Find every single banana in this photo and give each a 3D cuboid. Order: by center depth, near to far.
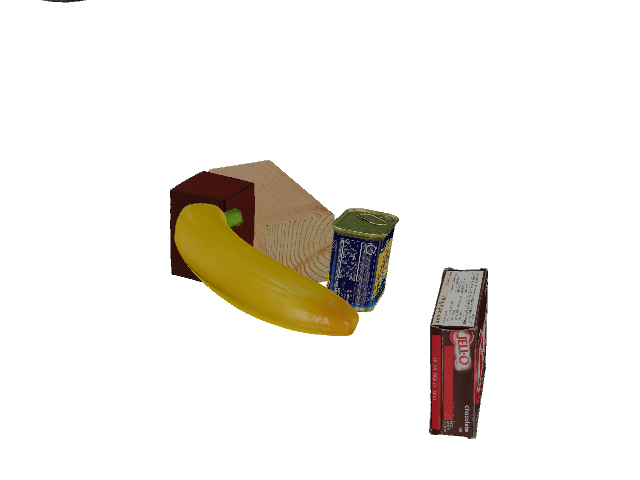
[{"bbox_3d":[-0.048,0.011,0.674,0.069,0.037,0.198,-10,26,-23],"label":"banana"}]

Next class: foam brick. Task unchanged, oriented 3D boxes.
[{"bbox_3d":[-0.089,-0.011,0.887,0.053,0.078,0.051,12,24,24],"label":"foam brick"}]

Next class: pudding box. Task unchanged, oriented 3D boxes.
[{"bbox_3d":[0.105,0.081,0.802,0.039,0.090,0.113,3,22,10],"label":"pudding box"}]

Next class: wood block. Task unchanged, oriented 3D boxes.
[{"bbox_3d":[-0.065,-0.023,1.350,0.090,0.090,0.206,-10,26,-22],"label":"wood block"}]

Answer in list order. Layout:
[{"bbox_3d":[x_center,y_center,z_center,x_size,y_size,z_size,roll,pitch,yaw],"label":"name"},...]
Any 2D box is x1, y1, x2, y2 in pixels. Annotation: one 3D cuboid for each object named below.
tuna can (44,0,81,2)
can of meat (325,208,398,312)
[{"bbox_3d":[-0.221,-0.234,0.907,0.086,0.034,0.086,5,35,-4],"label":"tuna can"},{"bbox_3d":[0.041,0.019,1.103,0.057,0.084,0.102,11,15,12],"label":"can of meat"}]
